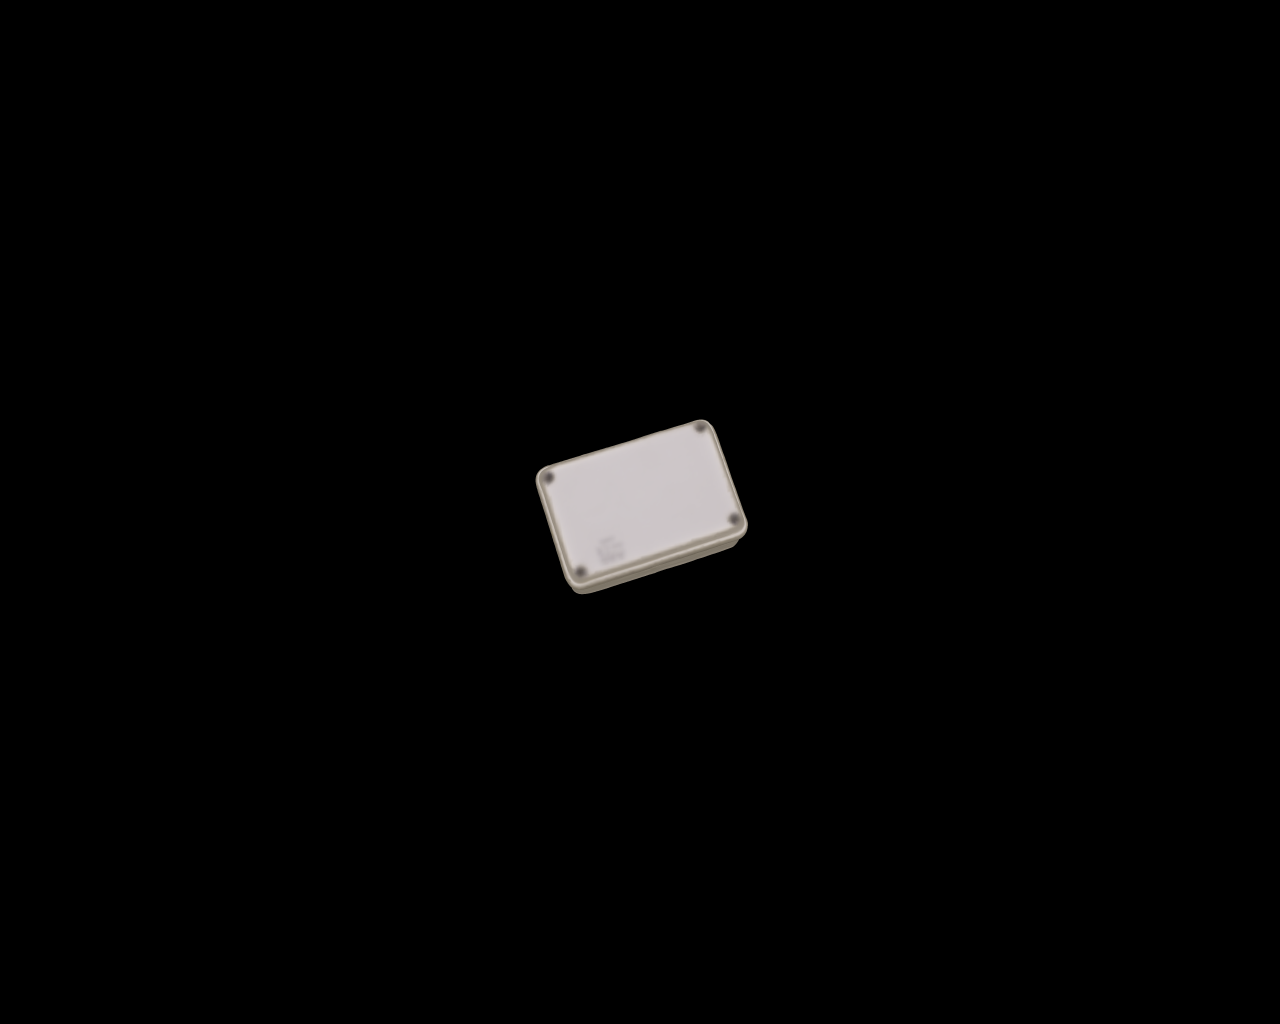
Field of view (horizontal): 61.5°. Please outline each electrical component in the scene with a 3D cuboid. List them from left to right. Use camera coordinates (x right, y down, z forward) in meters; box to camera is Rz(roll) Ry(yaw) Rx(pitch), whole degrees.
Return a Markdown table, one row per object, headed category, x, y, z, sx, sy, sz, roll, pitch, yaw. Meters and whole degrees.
| category | x | y | z | sx | sy | sz | roll | pitch | yaw |
| --- | --- | --- | --- | --- | --- | --- | --- | --- | --- |
| electrical component | 0.001 | -0.003 | 0.650 | 0.113 | 0.078 | 0.057 | -18 | -11 | -4 |
